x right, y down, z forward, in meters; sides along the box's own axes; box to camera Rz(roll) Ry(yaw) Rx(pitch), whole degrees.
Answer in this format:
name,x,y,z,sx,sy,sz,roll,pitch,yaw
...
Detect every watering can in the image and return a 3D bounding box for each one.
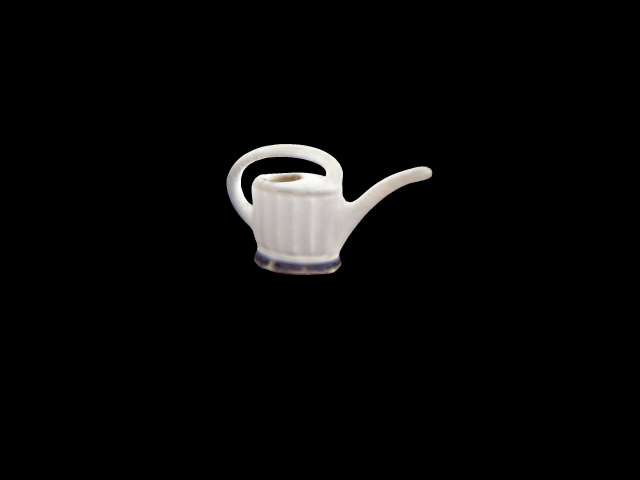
name,x,y,z,sx,sy,sz,roll,pitch,yaw
watering can,0.003,-0.043,0.850,0.348,0.221,0.105,8,22,18
